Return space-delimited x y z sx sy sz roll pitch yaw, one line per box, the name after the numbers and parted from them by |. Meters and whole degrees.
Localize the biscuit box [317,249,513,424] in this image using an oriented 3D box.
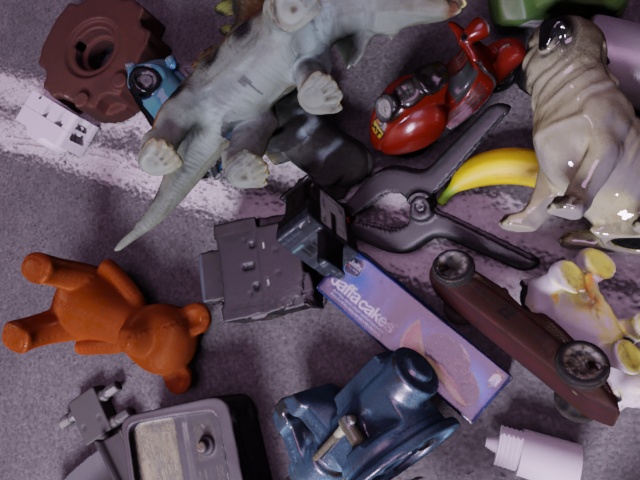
0.092 0.091 0.545 0.203 0.059 0.063 40 93 19 | biscuit box

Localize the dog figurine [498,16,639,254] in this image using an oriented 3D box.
0.254 -0.092 0.469 0.172 0.121 0.190 16 79 -19 | dog figurine

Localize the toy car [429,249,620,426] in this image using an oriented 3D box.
0.177 0.079 0.478 0.053 0.089 0.202 -38 47 -12 | toy car

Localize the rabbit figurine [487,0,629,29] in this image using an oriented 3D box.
0.257 -0.306 0.523 0.159 0.121 0.170 -4 99 -6 | rabbit figurine

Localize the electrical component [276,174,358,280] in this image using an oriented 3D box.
-0.001 -0.002 0.527 0.048 0.074 0.119 -37 36 28 | electrical component

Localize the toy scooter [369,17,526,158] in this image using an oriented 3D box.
0.124 -0.158 0.542 0.184 0.135 0.075 -32 75 10 | toy scooter

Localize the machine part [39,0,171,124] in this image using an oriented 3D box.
-0.293 -0.248 0.724 0.180 0.056 0.179 -4 78 16 | machine part

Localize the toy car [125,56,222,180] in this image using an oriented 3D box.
-0.152 -0.157 0.644 0.103 0.109 0.162 -40 80 -11 | toy car

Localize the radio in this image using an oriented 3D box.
-0.118 0.284 0.565 0.131 0.073 0.229 -19 76 13 | radio

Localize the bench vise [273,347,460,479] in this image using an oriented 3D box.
0.054 0.223 0.483 0.223 0.128 0.241 -47 59 19 | bench vise

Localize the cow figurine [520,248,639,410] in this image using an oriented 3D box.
0.252 0.096 0.487 0.068 0.098 0.167 -25 75 -28 | cow figurine

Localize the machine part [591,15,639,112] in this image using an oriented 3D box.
0.332 -0.156 0.511 0.243 0.079 0.079 23 87 20 | machine part

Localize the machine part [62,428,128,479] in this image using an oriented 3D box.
-0.257 0.280 0.625 0.139 0.039 0.084 -34 83 7 | machine part

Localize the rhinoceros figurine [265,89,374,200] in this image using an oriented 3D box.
-0.020 -0.129 0.612 0.112 0.073 0.190 -43 71 7 | rhinoceros figurine

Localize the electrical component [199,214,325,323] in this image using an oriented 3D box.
-0.068 0.034 0.605 0.134 0.058 0.115 -13 75 13 | electrical component

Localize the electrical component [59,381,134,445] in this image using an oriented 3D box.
-0.272 0.214 0.651 0.094 0.021 0.063 -33 73 8 | electrical component

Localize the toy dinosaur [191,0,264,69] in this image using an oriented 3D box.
-0.032 -0.394 0.650 0.199 0.105 0.471 27 79 23 | toy dinosaur

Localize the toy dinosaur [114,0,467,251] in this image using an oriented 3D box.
-0.065 -0.156 0.533 0.405 0.192 0.131 -32 117 21 | toy dinosaur

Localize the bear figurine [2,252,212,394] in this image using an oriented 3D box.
-0.234 0.097 0.608 0.196 0.132 0.120 22 95 25 | bear figurine
